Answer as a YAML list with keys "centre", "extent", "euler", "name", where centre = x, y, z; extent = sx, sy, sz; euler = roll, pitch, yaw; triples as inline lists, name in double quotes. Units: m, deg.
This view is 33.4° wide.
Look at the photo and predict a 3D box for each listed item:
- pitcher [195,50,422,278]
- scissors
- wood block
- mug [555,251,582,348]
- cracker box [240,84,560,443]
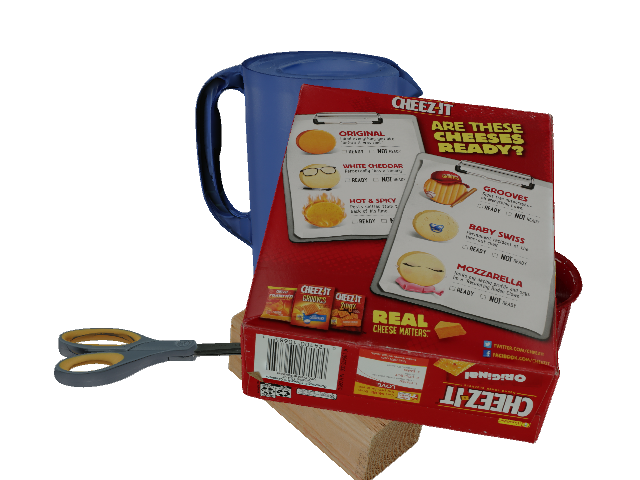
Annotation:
- centre: [-0.012, -0.038, 0.914]
  extent: [0.144, 0.243, 0.149]
  euler: [-14, 25, -38]
  name: "pitcher"
- centre: [-0.122, 0.095, 0.849]
  extent: [0.202, 0.016, 0.096]
  euler: [4, 21, 14]
  name: "scissors"
- centre: [0.005, 0.148, 1.132]
  extent: [0.090, 0.090, 0.206]
  euler: [-31, 55, -34]
  name: "wood block"
- centre: [0.176, 0.055, 0.971]
  extent: [0.093, 0.081, 0.117]
  euler: [-17, 43, -22]
  name: "mug"
- centre: [0.052, 0.005, 0.628]
  extent: [0.164, 0.072, 0.213]
  euler: [8, 44, 3]
  name: "cracker box"
